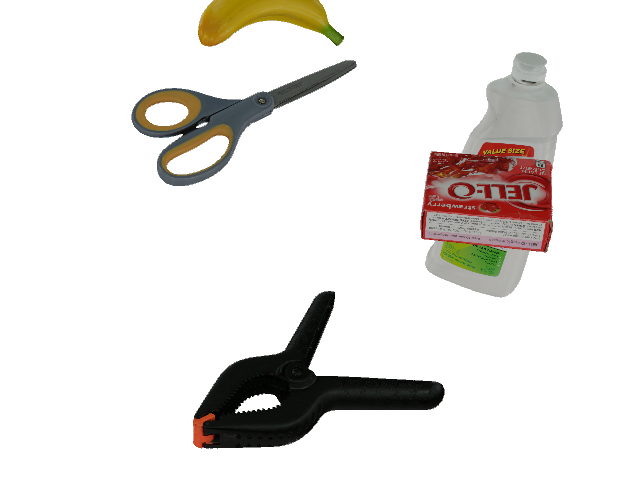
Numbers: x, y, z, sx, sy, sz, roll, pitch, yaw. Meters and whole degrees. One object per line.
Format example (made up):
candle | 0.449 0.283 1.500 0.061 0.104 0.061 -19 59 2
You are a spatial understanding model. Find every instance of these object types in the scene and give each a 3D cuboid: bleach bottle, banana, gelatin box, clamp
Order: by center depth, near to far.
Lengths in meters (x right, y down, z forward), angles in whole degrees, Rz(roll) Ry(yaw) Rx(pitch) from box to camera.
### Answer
gelatin box | 0.118 -0.029 0.751 0.089 0.030 0.073 5 39 8
clamp | -0.010 0.126 0.902 0.209 0.036 0.165 -28 45 -36
banana | -0.054 -0.221 1.038 0.197 0.070 0.037 -13 -32 -46
bleach bottle | 0.173 -0.067 1.046 0.103 0.251 0.068 21 38 19

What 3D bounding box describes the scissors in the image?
scissors | -0.067 -0.116 0.858 0.096 0.201 0.016 38 -31 13
